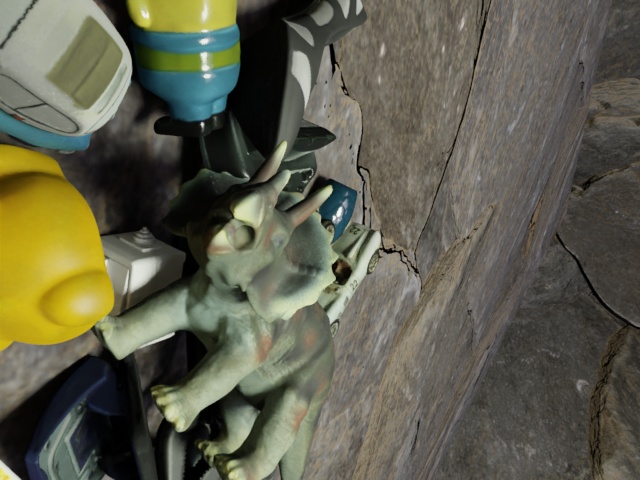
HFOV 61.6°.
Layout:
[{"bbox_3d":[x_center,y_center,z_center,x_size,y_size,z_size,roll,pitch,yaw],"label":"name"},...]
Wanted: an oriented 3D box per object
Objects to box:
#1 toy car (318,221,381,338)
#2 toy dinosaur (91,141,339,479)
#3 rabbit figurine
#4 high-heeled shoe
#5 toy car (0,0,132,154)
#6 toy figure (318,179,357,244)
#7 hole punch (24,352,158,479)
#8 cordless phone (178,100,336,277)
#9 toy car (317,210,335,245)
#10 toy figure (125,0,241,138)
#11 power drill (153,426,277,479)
[{"bbox_3d":[0.015,0.060,0.745,0.202,0.074,0.056,-56,152,-21],"label":"toy car"},{"bbox_3d":[-0.045,0.094,0.457,0.192,0.131,0.404,-40,139,-20],"label":"toy dinosaur"},{"bbox_3d":[-0.214,0.028,0.289,0.173,0.163,0.121,2,121,-41],"label":"rabbit figurine"},{"bbox_3d":[-0.005,-0.158,0.491,0.145,0.086,0.249,19,61,-42],"label":"high-heeled shoe"},{"bbox_3d":[-0.165,-0.108,0.303,0.109,0.103,0.161,-60,148,-12],"label":"toy car"},{"bbox_3d":[0.000,-0.001,0.696,0.154,0.064,0.058,-66,-168,5],"label":"toy figure"},{"bbox_3d":[-0.189,0.171,0.461,0.092,0.116,0.142,-12,123,-15],"label":"hole punch"},{"bbox_3d":[-0.074,-0.044,0.542,0.146,0.089,0.184,-22,140,-60],"label":"cordless phone"},{"bbox_3d":[-0.038,0.048,0.635,0.053,0.089,0.202,-25,131,-53],"label":"toy car"},{"bbox_3d":[-0.095,-0.165,0.390,0.082,0.089,0.179,-93,-179,-60],"label":"toy figure"},{"bbox_3d":[-0.114,0.260,0.659,0.207,0.086,0.231,-21,125,-48],"label":"power drill"}]
